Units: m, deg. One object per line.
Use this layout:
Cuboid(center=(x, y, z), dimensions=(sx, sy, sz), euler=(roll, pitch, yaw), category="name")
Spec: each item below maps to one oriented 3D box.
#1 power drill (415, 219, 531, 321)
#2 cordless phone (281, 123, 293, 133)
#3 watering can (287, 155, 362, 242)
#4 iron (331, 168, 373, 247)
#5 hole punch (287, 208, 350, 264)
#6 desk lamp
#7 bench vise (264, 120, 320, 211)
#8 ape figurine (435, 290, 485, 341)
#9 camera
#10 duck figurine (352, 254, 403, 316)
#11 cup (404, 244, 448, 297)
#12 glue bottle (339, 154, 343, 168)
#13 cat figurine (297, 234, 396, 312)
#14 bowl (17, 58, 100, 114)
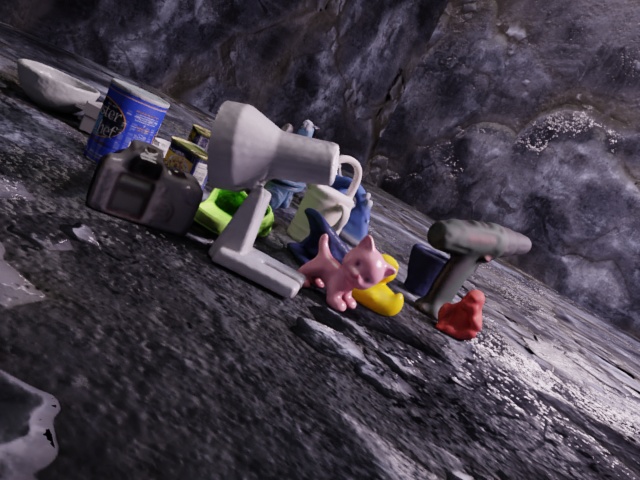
Cuboid(center=(0.277, 0.056, 1.081), dimensions=(0.230, 0.208, 0.075), euler=(19, 13, -33), category="power drill")
Cuboid(center=(-0.118, -0.220, 1.517), dimensions=(0.094, 0.185, 0.147), euler=(21, 12, -27), category="cordless phone")
Cuboid(center=(0.013, -0.084, 1.157), dimensions=(0.172, 0.194, 0.101), euler=(34, 13, 34), category="watering can")
Cuboid(center=(0.071, -0.086, 1.446), dimensions=(0.119, 0.141, 0.257), euler=(19, 13, -36), category="iron")
Cuboid(center=(0.009, 0.004, 1.012), dimensions=(0.101, 0.091, 0.108), euler=(21, 12, -28), category="hole punch")
Cuboid(center=(-0.076, -0.061, 0.791), dimensions=(0.203, 0.213, 0.118), euler=(27, 11, 2), category="desk lamp")
Cuboid(center=(-0.076, -0.182, 1.340), dimensions=(0.122, 0.220, 0.207), euler=(23, 11, -17), category="bench vise")
Cuboid(center=(0.255, 0.128, 1.002), dimensions=(0.076, 0.092, 0.077), euler=(16, 15, -44), category="ape figurine")
Cuboid(center=(-0.247, -0.088, 0.815), dimensions=(0.144, 0.101, 0.136), euler=(20, 12, -30), category="camera")
Cuboid(center=(0.099, 0.067, 0.937), dimensions=(0.104, 0.086, 0.078), euler=(34, 13, 34), category="duck figurine")
Cuboid(center=(0.212, 0.063, 1.200), dimensions=(0.092, 0.095, 0.117), euler=(23, 11, -19), category="cup")
Cuboid(center=(0.027, -0.165, 1.627), dimensions=(0.078, 0.173, 0.037), euler=(22, 12, -24), category="glue bottle")
Cuboid(center=(0.042, 0.039, 0.850), dimensions=(0.127, 0.118, 0.067), euler=(31, 12, 24), category="cat figurine")
Cuboid(center=(-0.560, -0.314, 1.212), dimensions=(0.167, 0.075, 0.167), euler=(26, 11, -5), category="bowl")
